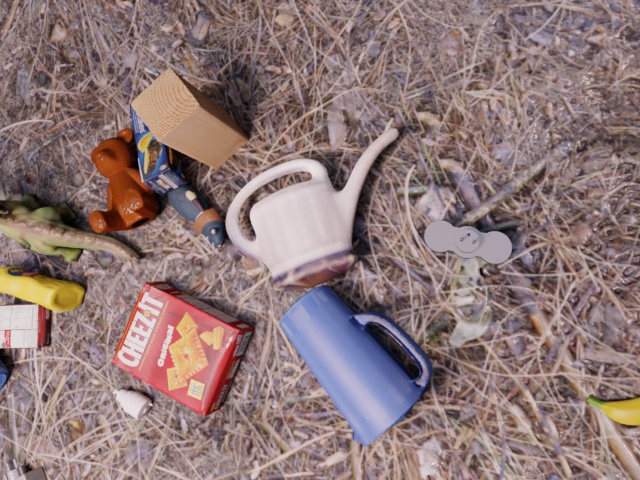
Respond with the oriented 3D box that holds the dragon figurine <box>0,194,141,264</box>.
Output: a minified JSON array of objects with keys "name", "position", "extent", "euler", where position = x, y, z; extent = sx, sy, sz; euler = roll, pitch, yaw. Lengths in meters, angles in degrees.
[{"name":"dragon figurine","position":[-0.563,-0.036,0.966],"extent":[0.411,0.241,0.123],"euler":[12,84,17]}]

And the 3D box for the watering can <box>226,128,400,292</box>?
[{"name":"watering can","position":[0.003,-0.045,0.886],"extent":[0.346,0.103,0.226],"euler":[-22,80,11]}]
